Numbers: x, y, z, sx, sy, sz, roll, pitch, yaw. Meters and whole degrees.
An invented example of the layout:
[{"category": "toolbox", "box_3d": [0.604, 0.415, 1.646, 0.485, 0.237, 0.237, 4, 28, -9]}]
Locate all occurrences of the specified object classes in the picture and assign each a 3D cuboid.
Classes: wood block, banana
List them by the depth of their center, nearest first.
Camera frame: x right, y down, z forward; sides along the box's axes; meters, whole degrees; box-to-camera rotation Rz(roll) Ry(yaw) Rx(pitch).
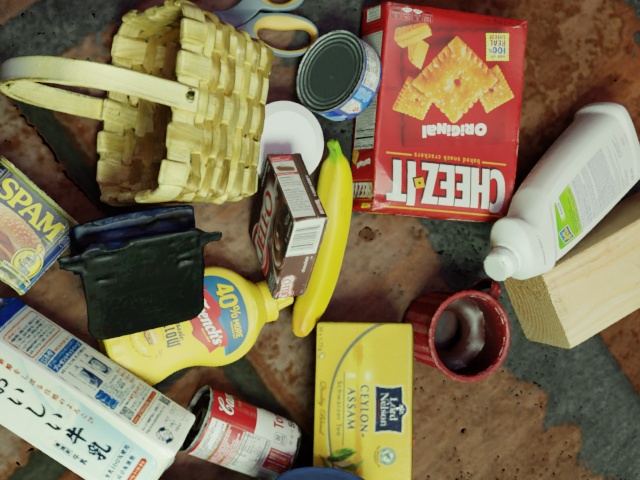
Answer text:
[{"category": "banana", "box_3d": [0.002, -0.003, 1.069, 0.069, 0.037, 0.198, -2, 102, -62]}, {"category": "wood block", "box_3d": [0.314, 0.029, 1.166, 0.205, 0.091, 0.090, -27, 101, -18]}]

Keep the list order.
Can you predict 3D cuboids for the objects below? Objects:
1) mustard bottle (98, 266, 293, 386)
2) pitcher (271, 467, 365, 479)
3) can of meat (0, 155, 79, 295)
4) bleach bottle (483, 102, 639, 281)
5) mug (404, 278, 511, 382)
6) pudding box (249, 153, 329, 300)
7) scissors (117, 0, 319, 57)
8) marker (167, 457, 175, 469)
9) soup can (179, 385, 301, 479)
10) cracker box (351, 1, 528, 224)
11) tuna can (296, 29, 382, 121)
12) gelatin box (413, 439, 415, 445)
[{"category": "mustard bottle", "box_3d": [-0.116, 0.077, 1.028, 0.191, 0.058, 0.096, -15, 89, -19]}, {"category": "pitcher", "box_3d": [-0.012, 0.340, 0.966, 0.144, 0.149, 0.243, 1, 103, -16]}, {"category": "can of meat", "box_3d": [-0.279, -0.012, 0.969, 0.102, 0.057, 0.084, 44, 79, -16]}, {"category": "bleach bottle", "box_3d": [0.246, -0.044, 1.110, 0.250, 0.068, 0.102, -39, 115, -35]}, {"category": "mug", "box_3d": [0.144, 0.086, 1.110, 0.093, 0.082, 0.117, 39, 79, -17]}, {"category": "pudding box", "box_3d": [-0.032, -0.013, 1.013, 0.039, 0.114, 0.090, -5, 49, -23]}, {"category": "scissors", "box_3d": [-0.093, -0.234, 1.053, 0.201, 0.016, 0.096, 10, 86, -19]}, {"category": "marker", "box_3d": [-0.189, 0.177, 1.024, 0.121, 0.020, 0.020, 45, 77, -15]}, {"category": "soup can", "box_3d": [-0.078, 0.192, 1.039, 0.102, 0.069, 0.068, 26, 82, -19]}, {"category": "cracker box", "box_3d": [0.123, -0.129, 1.103, 0.164, 0.072, 0.214, 4, 90, -20]}, {"category": "tuna can", "box_3d": [0.019, -0.162, 1.057, 0.033, 0.086, 0.086, 20, 83, -48]}, {"category": "gelatin box", "box_3d": [0.049, 0.235, 1.105, 0.073, 0.030, 0.089, 23, 82, -17]}]
